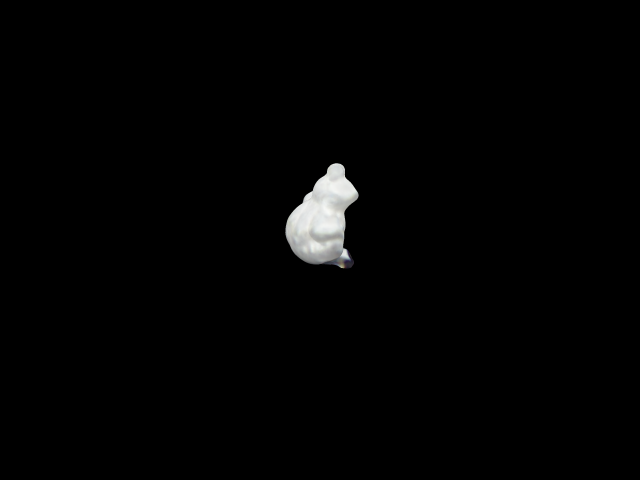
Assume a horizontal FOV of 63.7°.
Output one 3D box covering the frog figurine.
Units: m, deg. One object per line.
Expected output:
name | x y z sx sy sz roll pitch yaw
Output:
frog figurine | 0.003 -0.043 0.850 0.123 0.156 0.141 -2 37 -2
